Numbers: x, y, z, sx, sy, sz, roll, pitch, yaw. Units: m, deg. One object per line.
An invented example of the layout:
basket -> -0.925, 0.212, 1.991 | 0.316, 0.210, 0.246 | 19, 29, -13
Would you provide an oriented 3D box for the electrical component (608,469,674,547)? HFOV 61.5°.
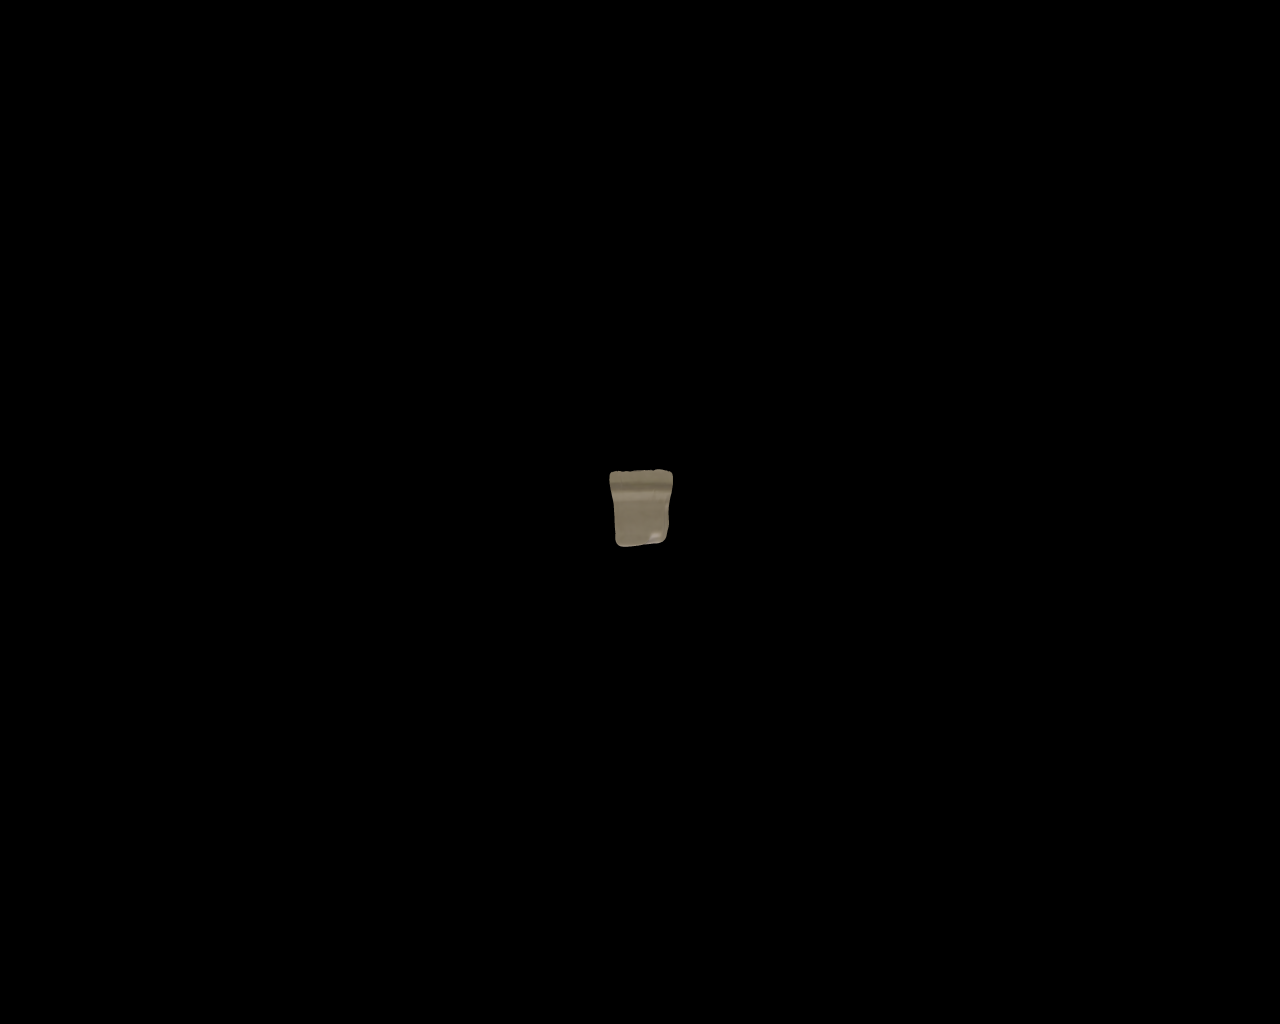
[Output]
electrical component -> 0.001, -0.003, 0.650 | 0.040, 0.046, 0.040 | 0, 0, 0
